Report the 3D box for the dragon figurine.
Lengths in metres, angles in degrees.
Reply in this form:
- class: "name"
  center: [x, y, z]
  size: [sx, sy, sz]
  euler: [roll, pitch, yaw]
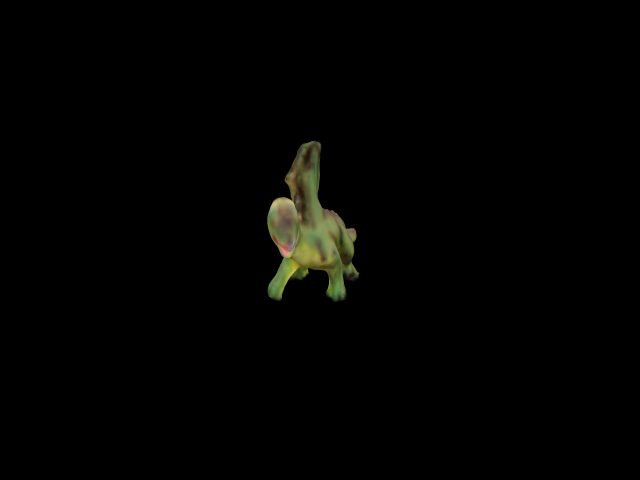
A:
- class: "dragon figurine"
  center: [0.003, -0.043, 0.850]
  size: [0.122, 0.239, 0.417]
  euler: [5, 21, 15]
